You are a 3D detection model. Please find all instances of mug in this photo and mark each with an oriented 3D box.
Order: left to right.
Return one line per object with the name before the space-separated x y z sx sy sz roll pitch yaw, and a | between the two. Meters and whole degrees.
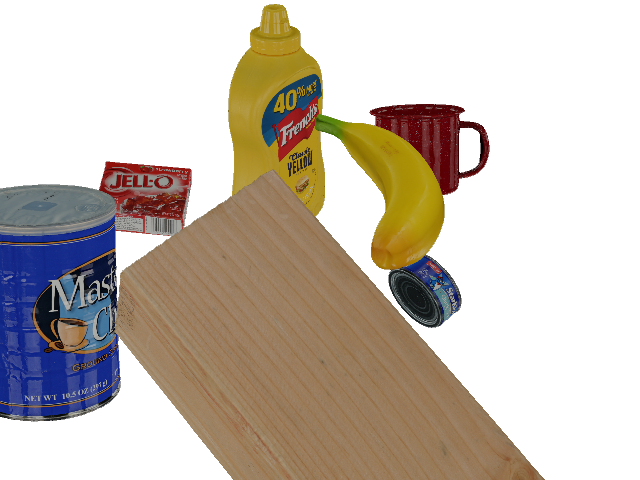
mug | 0.108 -0.089 1.056 0.117 0.081 0.093 0 14 10

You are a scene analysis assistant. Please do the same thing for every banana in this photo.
banana | 0.046 -0.032 0.698 0.069 0.037 0.198 -3 29 -11

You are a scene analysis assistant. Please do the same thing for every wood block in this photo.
wood block | 0.003 0.082 0.497 0.090 0.206 0.090 -37 -11 -24

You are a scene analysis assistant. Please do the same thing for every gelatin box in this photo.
gelatin box | -0.178 -0.043 1.071 0.089 0.073 0.030 6 -43 -2

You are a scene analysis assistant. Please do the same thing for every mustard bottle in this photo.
mustard bottle | -0.036 -0.102 0.892 0.058 0.192 0.096 22 37 34

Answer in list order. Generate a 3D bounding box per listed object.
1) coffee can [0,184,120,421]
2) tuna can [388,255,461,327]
coffee can | -0.194 0.041 0.750 0.103 0.140 0.103 2 18 -1
tuna can | 0.118 0.057 1.219 0.033 0.086 0.086 -38 18 -24
